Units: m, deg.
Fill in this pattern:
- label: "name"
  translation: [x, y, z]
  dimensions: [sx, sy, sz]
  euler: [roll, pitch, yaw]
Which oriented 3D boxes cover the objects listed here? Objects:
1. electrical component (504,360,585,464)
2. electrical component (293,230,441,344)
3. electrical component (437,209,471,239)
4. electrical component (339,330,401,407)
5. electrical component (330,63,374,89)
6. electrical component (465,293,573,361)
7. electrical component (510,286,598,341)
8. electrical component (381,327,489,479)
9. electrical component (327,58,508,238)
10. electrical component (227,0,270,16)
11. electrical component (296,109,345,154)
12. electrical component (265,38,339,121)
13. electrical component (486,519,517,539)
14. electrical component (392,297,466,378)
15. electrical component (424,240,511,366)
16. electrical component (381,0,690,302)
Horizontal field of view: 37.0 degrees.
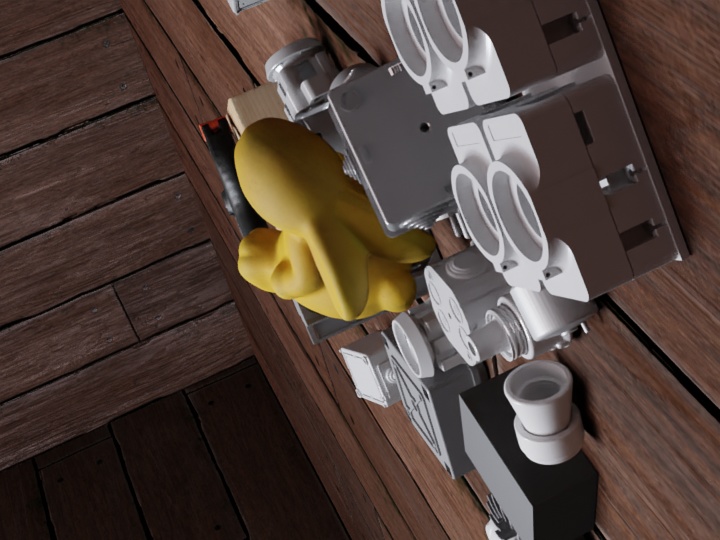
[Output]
- label: "electrical component"
  translation: [0.122, 0.094, 0.707]
  dimensions: [0.045, 0.045, 0.055]
  euler: [50, 162, 57]
- label: "electrical component"
  translation: [0.000, 0.000, 0.893]
  dimensions: [0.063, 0.121, 0.078]
  euler: [-168, 54, -80]
- label: "electrical component"
  translation: [0.055, -0.056, 0.702]
  dimensions: [0.075, 0.047, 0.083]
  euler: [67, 170, -10]
- label: "electrical component"
  translation: [0.030, 0.104, 1.164]
  dimensions: [0.061, 0.061, 0.096]
  euler: [68, 161, -10]
- label: "electrical component"
  translation: [0.015, -0.102, 0.805]
  dimensions: [0.079, 0.044, 0.077]
  euler: [80, 163, -53]
- label: "electrical component"
  translation: [0.096, 0.035, 0.659]
  dimensions: [0.048, 0.062, 0.048]
  euler: [61, 169, 22]
- label: "electrical component"
  translation: [0.103, 0.004, 0.611]
  dimensions: [0.078, 0.040, 0.040]
  euler: [64, 170, 10]
- label: "electrical component"
  translation: [0.073, 0.108, 0.950]
  dimensions: [0.108, 0.056, 0.108]
  euler: [50, 161, 56]
- label: "electrical component"
  translation: [0.037, -0.077, 0.608]
  dimensions: [0.048, 0.100, 0.099]
  euler: [36, -150, -86]
- label: "electrical component"
  translation: [-0.093, -0.269, 0.921]
  dimensions: [0.061, 0.062, 0.096]
  euler: [63, 169, 14]
- label: "electrical component"
  translation: [-0.033, -0.112, 0.918]
  dimensions: [0.043, 0.081, 0.043]
  euler: [62, 169, 22]
- label: "electrical component"
  translation: [-0.047, -0.165, 0.941]
  dimensions: [0.057, 0.058, 0.078]
  euler: [62, 169, 7]
- label: "electrical component"
  translation: [0.142, 0.246, 0.979]
  dimensions: [0.061, 0.035, 0.035]
  euler: [39, 151, 62]
- label: "electrical component"
  translation: [0.063, 0.053, 0.876]
  dimensions: [0.058, 0.057, 0.078]
  euler: [69, 169, -17]
- label: "electrical component"
  translation: [0.082, 0.021, 0.724]
  dimensions: [0.080, 0.051, 0.080]
  euler: [62, 169, 21]
- label: "electrical component"
  translation: [0.074, -0.082, 0.512]
  dimensions: [0.186, 0.060, 0.105]
  euler: [67, 169, -8]
